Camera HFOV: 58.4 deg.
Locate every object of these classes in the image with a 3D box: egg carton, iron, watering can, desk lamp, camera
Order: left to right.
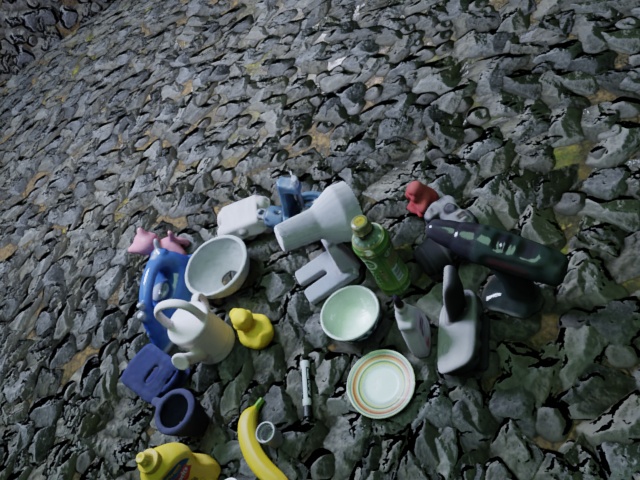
[{"bbox_3d":[-0.372,0.129,1.337,0.118,0.142,0.258,-9,53,23],"label":"iron"},{"bbox_3d":[-0.268,0.187,1.202,0.101,0.195,0.172,-30,48,5],"label":"watering can"},{"bbox_3d":[-0.184,-0.046,1.412,0.150,0.070,0.107,-21,50,14],"label":"egg carton"},{"bbox_3d":[0.011,0.004,1.174,0.203,0.214,0.117,-34,48,2],"label":"desk lamp"},{"bbox_3d":[0.243,-0.005,1.133,0.137,0.101,0.142,-35,48,1],"label":"camera"}]

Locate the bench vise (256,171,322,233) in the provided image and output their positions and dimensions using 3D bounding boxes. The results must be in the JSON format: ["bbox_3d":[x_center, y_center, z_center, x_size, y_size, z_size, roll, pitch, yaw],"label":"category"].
[{"bbox_3d":[-0.063,-0.058,1.255,0.207,0.220,0.121,-13,52,20],"label":"bench vise"}]

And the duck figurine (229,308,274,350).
[{"bbox_3d":[-0.152,0.181,1.218,0.104,0.086,0.077,30,74,40],"label":"duck figurine"}]

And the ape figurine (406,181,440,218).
[{"bbox_3d":[0.211,-0.093,1.220,0.076,0.092,0.078,-15,51,18],"label":"ape figurine"}]

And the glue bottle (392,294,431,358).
[{"bbox_3d":[0.159,0.143,1.020,0.037,0.174,0.078,-13,52,20],"label":"glue bottle"}]

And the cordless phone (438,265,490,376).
[{"bbox_3d":[0.228,0.138,0.978,0.094,0.186,0.147,-8,53,23],"label":"cordless phone"}]

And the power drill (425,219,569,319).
[{"bbox_3d":[0.308,0.049,0.985,0.228,0.209,0.076,13,64,34],"label":"power drill"}]

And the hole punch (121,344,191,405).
[{"bbox_3d":[-0.355,0.293,1.241,0.100,0.091,0.109,22,69,38],"label":"hole punch"}]

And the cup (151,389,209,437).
[{"bbox_3d":[-0.278,0.354,1.152,0.117,0.095,0.092,11,63,34],"label":"cup"}]

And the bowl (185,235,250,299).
[{"bbox_3d":[-0.228,0.075,1.344,0.167,0.075,0.167,-14,51,19],"label":"bowl"}]

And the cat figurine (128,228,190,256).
[{"bbox_3d":[-0.418,0.009,1.465,0.127,0.118,0.067,-16,51,17],"label":"cat figurine"}]
